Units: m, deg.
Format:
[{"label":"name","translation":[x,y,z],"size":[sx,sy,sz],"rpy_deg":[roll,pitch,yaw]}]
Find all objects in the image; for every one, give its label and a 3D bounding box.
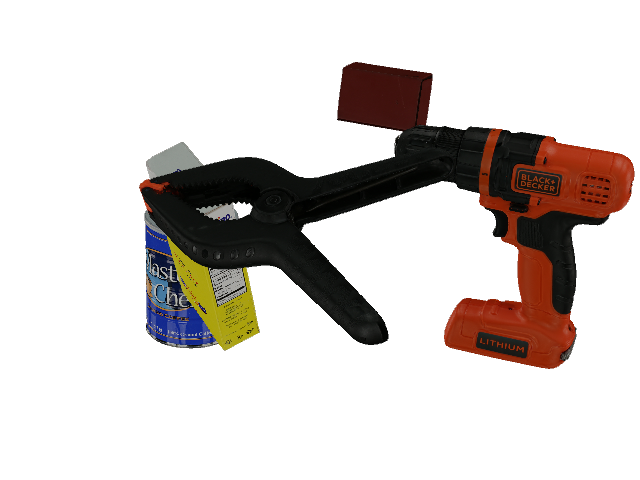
[{"label":"sugar box","translation":[-0.103,0.008,0.945],"size":[0.048,0.176,0.093],"rpy_deg":[-29,50,-16]},{"label":"foam brick","translation":[0.060,-0.134,0.997],"size":[0.078,0.051,0.053],"rpy_deg":[12,17,15]},{"label":"coffee can","translation":[-0.145,0.035,1.195],"size":[0.103,0.140,0.103],"rpy_deg":[3,24,-1]},{"label":"power drill","translation":[0.143,0.002,0.850],"size":[0.185,0.188,0.057],"rpy_deg":[12,30,19]},{"label":"clamp","translation":[-0.020,-0.020,0.713],"size":[0.210,0.036,0.164],"rpy_deg":[15,50,24]}]
